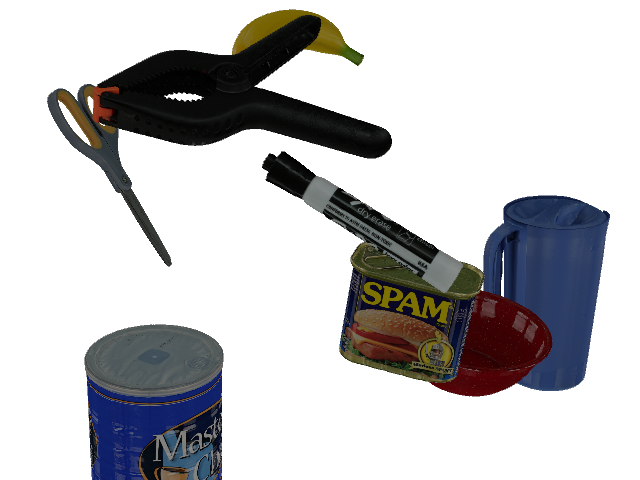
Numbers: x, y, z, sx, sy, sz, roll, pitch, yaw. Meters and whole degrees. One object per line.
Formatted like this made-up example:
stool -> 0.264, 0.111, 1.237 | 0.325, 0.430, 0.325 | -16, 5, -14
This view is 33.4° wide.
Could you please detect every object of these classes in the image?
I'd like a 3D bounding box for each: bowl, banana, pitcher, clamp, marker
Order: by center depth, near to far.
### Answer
marker -> 0.021, -0.012, 0.576 | 0.121, 0.020, 0.020 | 32, 3, 5
clamp -> -0.059, -0.104, 0.785 | 0.209, 0.036, 0.165 | -14, 48, -25
banana -> -0.030, -0.184, 0.983 | 0.070, 0.037, 0.197 | 38, 32, 20
bowl -> 0.146, 0.108, 1.066 | 0.162, 0.055, 0.162 | 5, 26, -2
pitcher -> 0.292, 0.072, 1.395 | 0.149, 0.243, 0.144 | 5, 21, 14

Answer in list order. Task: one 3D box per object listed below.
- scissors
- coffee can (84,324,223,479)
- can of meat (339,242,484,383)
scissors -> -0.198, -0.074, 1.063 | 0.016, 0.201, 0.096 | -24, 27, 25
coffee can -> -0.126, 0.149, 0.819 | 0.103, 0.140, 0.103 | 2, 22, -1
can of meat -> 0.068, 0.057, 0.834 | 0.102, 0.084, 0.057 | 14, 25, 11
